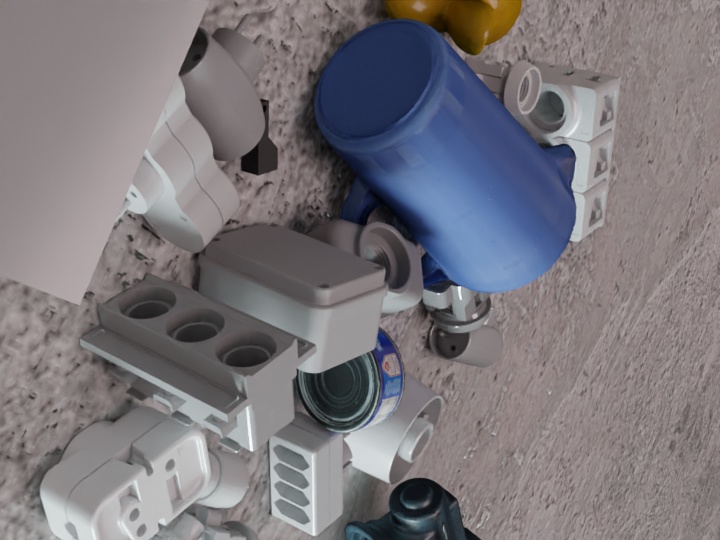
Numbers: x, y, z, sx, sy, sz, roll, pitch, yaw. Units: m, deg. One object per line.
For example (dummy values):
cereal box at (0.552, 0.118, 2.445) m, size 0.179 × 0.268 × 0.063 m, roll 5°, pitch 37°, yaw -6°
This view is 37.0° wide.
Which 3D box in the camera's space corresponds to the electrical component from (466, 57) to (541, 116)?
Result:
electrical component at (0.124, -0.161, 0.936) m, size 0.066 × 0.055 × 0.048 m, roll -8°, pitch 113°, yaw -54°

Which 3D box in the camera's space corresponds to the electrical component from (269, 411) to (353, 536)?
electrical component at (-0.031, 0.156, 0.874) m, size 0.076 × 0.047 × 0.083 m, roll -30°, pitch 130°, yaw -46°

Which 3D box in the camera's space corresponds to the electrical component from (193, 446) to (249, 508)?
electrical component at (-0.111, 0.144, 0.756) m, size 0.078 × 0.040 × 0.040 m, roll 34°, pitch 77°, yaw -56°

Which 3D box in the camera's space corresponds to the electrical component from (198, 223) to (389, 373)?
electrical component at (-0.046, 0.015, 0.720) m, size 0.078 × 0.113 × 0.057 m, roll -18°, pitch 124°, yaw -51°

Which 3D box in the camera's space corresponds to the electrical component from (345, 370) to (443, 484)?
electrical component at (0.029, 0.139, 0.962) m, size 0.099 × 0.064 × 0.099 m, roll -48°, pitch 155°, yaw -31°

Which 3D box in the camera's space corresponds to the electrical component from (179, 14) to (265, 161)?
electrical component at (-0.084, -0.120, 0.657) m, size 0.079 × 0.044 × 0.077 m, roll -59°, pitch 145°, yaw -18°

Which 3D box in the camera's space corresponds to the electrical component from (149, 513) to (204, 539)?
electrical component at (-0.134, 0.200, 0.749) m, size 0.062 × 0.043 × 0.043 m, roll -53°, pitch 143°, yaw -28°

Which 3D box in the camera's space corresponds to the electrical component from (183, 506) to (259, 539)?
electrical component at (-0.106, 0.208, 0.793) m, size 0.055 × 0.048 × 0.066 m, roll 23°, pitch 86°, yaw -50°

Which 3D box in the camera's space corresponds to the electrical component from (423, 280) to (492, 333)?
electrical component at (0.089, 0.019, 0.975) m, size 0.078 × 0.058 × 0.057 m, roll -43°, pitch 136°, yaw -36°

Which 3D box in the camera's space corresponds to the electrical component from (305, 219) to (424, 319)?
electrical component at (0.000, 0.000, 0.798) m, size 0.095 × 0.059 × 0.053 m, roll 16°, pitch 61°, yaw -41°

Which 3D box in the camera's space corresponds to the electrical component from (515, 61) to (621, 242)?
electrical component at (0.186, -0.112, 1.021) m, size 0.062 × 0.089 × 0.150 m, roll -31°, pitch 130°, yaw -46°

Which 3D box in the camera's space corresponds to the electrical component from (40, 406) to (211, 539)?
electrical component at (-0.149, 0.131, 0.676) m, size 0.095 × 0.059 × 0.053 m, roll -37°, pitch 134°, yaw -41°

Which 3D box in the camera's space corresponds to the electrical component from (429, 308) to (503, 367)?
electrical component at (0.108, 0.052, 1.032) m, size 0.077 × 0.043 × 0.079 m, roll 19°, pitch 90°, yaw -58°

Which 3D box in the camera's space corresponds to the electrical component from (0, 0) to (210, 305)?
electrical component at (-0.153, -0.092, 0.514) m, size 0.105 × 0.060 × 0.186 m, roll 25°, pitch 84°, yaw -28°

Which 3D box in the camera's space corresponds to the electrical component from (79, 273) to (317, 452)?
electrical component at (-0.098, 0.056, 0.656) m, size 0.079 × 0.121 × 0.063 m, roll -37°, pitch 137°, yaw -42°

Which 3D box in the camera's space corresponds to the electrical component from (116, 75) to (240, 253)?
electrical component at (-0.126, -0.058, 0.620) m, size 0.073 × 0.052 × 0.138 m, roll -53°, pitch 142°, yaw -26°
